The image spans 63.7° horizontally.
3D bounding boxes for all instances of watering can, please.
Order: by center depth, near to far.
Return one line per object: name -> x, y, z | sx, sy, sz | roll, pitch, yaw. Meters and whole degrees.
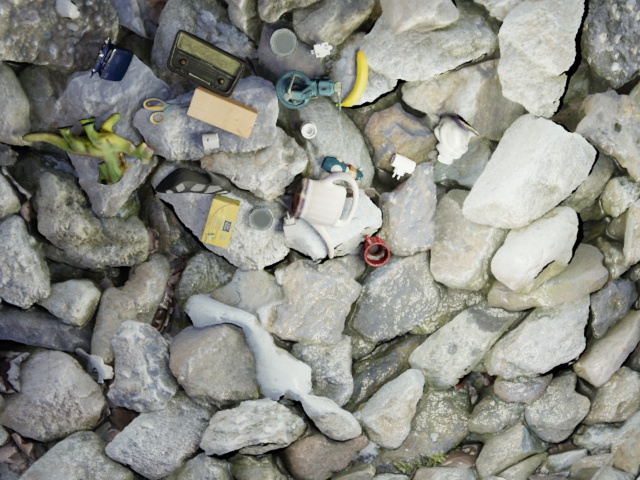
watering can -> 0.006, -0.092, 1.820 | 0.224, 0.106, 0.341 | 14, 118, -9

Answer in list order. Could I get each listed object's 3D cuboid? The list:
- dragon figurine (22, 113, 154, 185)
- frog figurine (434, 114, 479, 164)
dragon figurine -> -0.746, -0.283, 1.705 | 0.409, 0.125, 0.238 | -9, 120, 9
frog figurine -> 0.441, -0.339, 1.751 | 0.138, 0.123, 0.157 | 45, 115, 16
